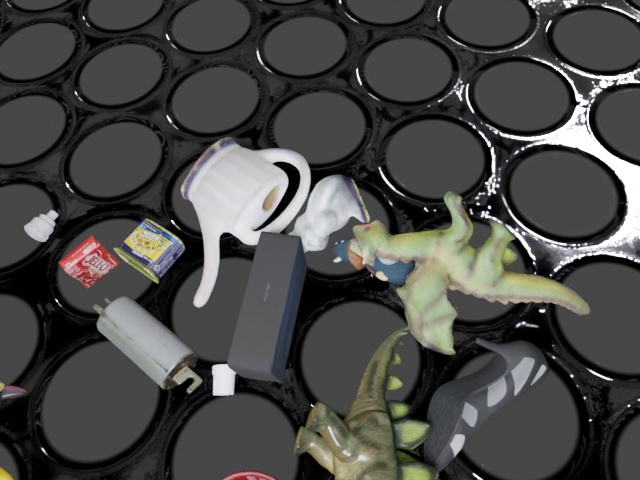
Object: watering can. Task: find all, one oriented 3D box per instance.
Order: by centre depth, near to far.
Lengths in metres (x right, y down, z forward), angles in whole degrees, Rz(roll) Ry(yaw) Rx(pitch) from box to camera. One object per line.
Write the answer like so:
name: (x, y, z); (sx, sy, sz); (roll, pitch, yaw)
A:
watering can: (-0.173, -0.060, 0.971); (0.226, 0.102, 0.352); (33, 70, 20)

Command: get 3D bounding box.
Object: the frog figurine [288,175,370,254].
frog figurine: (0.003, -0.048, 0.950); (0.159, 0.120, 0.140); (-21, 30, 3)

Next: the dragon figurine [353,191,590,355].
dragon figurine: (0.237, 0.078, 0.863); (0.411, 0.121, 0.245); (37, 77, 6)
